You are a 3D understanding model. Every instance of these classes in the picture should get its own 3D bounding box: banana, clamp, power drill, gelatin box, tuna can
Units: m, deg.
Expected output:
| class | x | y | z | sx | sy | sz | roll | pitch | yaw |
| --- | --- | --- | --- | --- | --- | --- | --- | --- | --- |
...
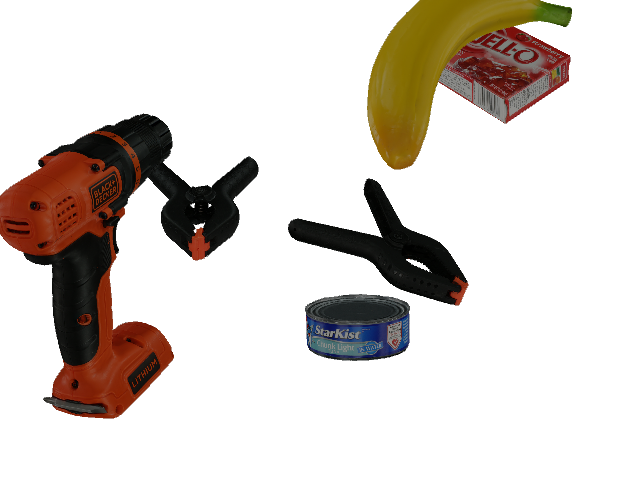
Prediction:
| class | x | y | z | sx | sy | sz | roll | pitch | yaw |
| --- | --- | --- | --- | --- | --- | --- | --- | --- | --- |
| banana | 0.073 | -0.110 | 0.608 | 0.070 | 0.037 | 0.197 | 30 | 51 | 22 |
| clamp | -0.114 | -0.041 | 1.106 | 0.120 | 0.039 | 0.171 | -11 | 38 | -7 |
| power drill | -0.151 | 0.016 | 0.760 | 0.057 | 0.188 | 0.184 | 5 | 25 | 23 |
| clamp | 0.076 | 0.010 | 1.242 | 0.164 | 0.036 | 0.210 | -24 | 53 | -40 |
| gelatin box | 0.146 | -0.142 | 0.873 | 0.073 | 0.030 | 0.089 | -33 | 49 | -20 |
| tuna can | 0.030 | 0.070 | 0.872 | 0.086 | 0.034 | 0.086 | -1 | 11 | 0 |
